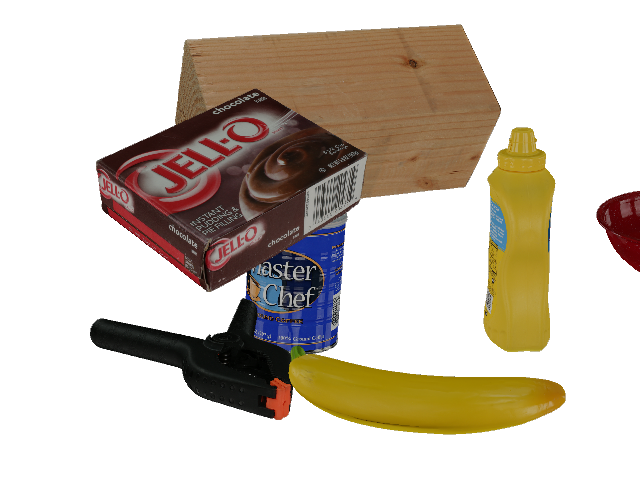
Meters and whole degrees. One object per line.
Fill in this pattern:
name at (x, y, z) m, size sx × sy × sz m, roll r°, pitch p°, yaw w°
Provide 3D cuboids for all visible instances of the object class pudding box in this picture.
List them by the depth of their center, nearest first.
pudding box at (-0.046, -0.030, 0.559) m, size 0.113 × 0.039 × 0.090 m, roll -29°, pitch 49°, yaw -35°

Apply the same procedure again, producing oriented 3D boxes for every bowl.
bowl at (0.367, -0.002, 1.102) m, size 0.162 × 0.055 × 0.162 m, roll -4°, pitch 23°, yaw 1°

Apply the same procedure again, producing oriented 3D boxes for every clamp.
clamp at (-0.078, 0.096, 0.919) m, size 0.164 × 0.036 × 0.210 m, roll -11°, pitch 22°, yaw -39°

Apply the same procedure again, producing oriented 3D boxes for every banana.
banana at (0.056, 0.097, 0.701) m, size 0.198 × 0.037 × 0.069 m, roll 8°, pitch 33°, yaw 23°

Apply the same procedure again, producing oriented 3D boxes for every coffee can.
coffee can at (-0.027, 0.037, 1.123) m, size 0.103 × 0.140 × 0.103 m, roll 3°, pitch 15°, yaw -1°

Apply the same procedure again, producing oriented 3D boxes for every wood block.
wood block at (0.009, -0.088, 0.762) m, size 0.205 × 0.091 × 0.090 m, roll -7°, pitch -33°, yaw -18°

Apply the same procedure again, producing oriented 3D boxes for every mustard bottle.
mustard bottle at (0.176, -0.005, 0.945) m, size 0.058 × 0.192 × 0.096 m, roll -1°, pitch 18°, yaw 3°
